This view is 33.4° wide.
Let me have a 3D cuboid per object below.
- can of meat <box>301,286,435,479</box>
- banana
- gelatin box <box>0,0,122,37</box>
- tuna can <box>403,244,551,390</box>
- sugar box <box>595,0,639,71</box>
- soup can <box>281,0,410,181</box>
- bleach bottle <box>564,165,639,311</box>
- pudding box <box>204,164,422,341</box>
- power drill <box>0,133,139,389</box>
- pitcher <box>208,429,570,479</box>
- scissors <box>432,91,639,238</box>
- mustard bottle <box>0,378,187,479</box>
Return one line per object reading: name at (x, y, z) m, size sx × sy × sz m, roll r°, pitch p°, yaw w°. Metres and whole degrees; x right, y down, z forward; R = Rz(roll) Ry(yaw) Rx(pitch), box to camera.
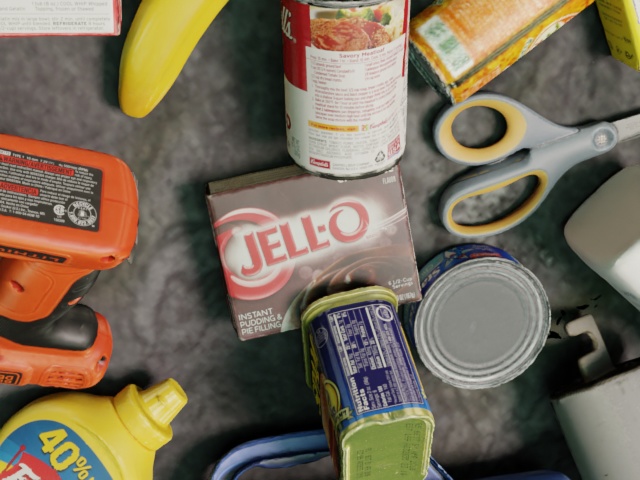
can of meat at (0.027, 0.091, 0.609) m, size 0.057 × 0.084 × 0.102 m, roll -12°, pitch 142°, yaw -7°
banana at (-0.039, -0.144, 0.570) m, size 0.198 × 0.037 × 0.069 m, roll -34°, pitch 110°, yaw 1°
gelatin box at (-0.146, -0.120, 0.540) m, size 0.089 × 0.073 × 0.030 m, roll -3°, pitch 108°, yaw -9°
tuna can at (0.095, 0.046, 0.656) m, size 0.086 × 0.034 × 0.086 m, roll -3°, pitch 108°, yaw -9°
sugar box at (0.184, -0.190, 0.580) m, size 0.093 × 0.048 × 0.176 m, roll -27°, pitch 117°, yaw -2°
soup can at (0.014, -0.091, 0.568) m, size 0.068 × 0.068 × 0.102 m, roll -7°, pitch 125°, yaw -8°
bleach bottle at (0.260, 0.067, 0.645) m, size 0.068 × 0.102 × 0.250 m, roll -44°, pitch 105°, yaw 8°
pudding box at (-0.004, 0.001, 0.621) m, size 0.113 × 0.039 × 0.090 m, roll -13°, pitch 109°, yaw -6°
power drill at (-0.179, 0.017, 0.533) m, size 0.184 × 0.057 × 0.188 m, roll 8°, pitch 149°, yaw -23°
pitcher at (0.046, 0.204, 0.655) m, size 0.242 × 0.145 × 0.149 m, roll -9°, pitch 124°, yaw -11°
scissors at (0.152, -0.074, 0.638) m, size 0.202 × 0.016 × 0.096 m, roll -32°, pitch 110°, yaw 1°
mustard bottle at (-0.157, 0.146, 0.627) m, size 0.191 × 0.058 × 0.096 m, roll -38°, pitch 89°, yaw 2°
